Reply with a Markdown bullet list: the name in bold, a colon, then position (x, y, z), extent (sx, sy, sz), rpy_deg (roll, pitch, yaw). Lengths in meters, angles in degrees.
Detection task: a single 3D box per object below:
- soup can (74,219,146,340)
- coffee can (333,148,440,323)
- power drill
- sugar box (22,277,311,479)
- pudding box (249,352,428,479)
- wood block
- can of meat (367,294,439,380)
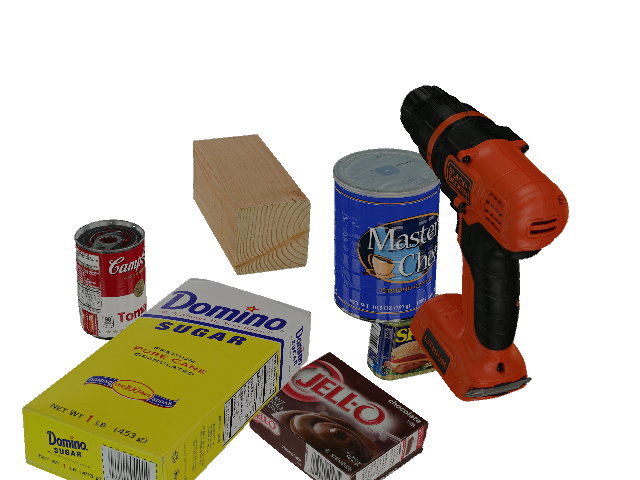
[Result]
- **soup can**: position (-0.208, 0.039, 1.062), extent (0.068, 0.102, 0.068), rpy_deg (2, 26, -1)
- **coffee can**: position (0.064, -0.006, 1.035), extent (0.103, 0.140, 0.103), rpy_deg (-1, 27, 0)
- **power drill**: position (0.100, 0.002, 0.743), extent (0.057, 0.188, 0.184), rpy_deg (-11, 34, -15)
- **sugar box**: position (-0.084, 0.083, 0.636), extent (0.093, 0.048, 0.176), rpy_deg (15, 31, 20)
- **pudding box**: position (0.013, 0.145, 0.840), extent (0.089, 0.039, 0.114), rpy_deg (-27, 48, -37)
- **wood block**: position (-0.089, -0.049, 1.318), extent (0.090, 0.090, 0.206), rpy_deg (-7, 30, -19)
- **can of meat**: position (0.109, 0.119, 1.312), extent (0.101, 0.084, 0.057), rpy_deg (-7, 29, -25)
